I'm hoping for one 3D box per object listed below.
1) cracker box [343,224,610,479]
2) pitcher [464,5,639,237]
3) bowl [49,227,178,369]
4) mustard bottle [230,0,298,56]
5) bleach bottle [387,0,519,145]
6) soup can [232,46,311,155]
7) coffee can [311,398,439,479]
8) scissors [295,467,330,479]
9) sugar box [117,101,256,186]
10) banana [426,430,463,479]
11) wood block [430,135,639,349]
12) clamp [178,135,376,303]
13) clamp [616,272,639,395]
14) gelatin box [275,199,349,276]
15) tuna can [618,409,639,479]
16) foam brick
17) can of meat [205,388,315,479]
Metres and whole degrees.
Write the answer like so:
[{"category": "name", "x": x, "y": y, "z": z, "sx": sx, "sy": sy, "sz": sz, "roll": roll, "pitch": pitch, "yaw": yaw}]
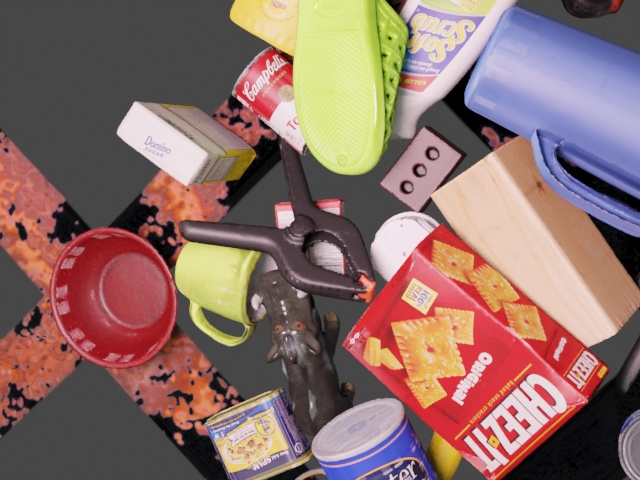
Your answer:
[{"category": "cracker box", "x": 0.146, "y": 0.115, "z": 1.051, "sx": 0.214, "sy": 0.072, "sz": 0.164, "roll": 42, "pitch": 131, "yaw": 9}, {"category": "pitcher", "x": 0.261, "y": -0.118, "z": 1.009, "sx": 0.243, "sy": 0.149, "sz": 0.145, "roll": 26, "pitch": 116, "yaw": 6}, {"category": "bowl", "x": -0.224, "y": 0.062, "z": 1.213, "sx": 0.162, "sy": 0.055, "sz": 0.162, "roll": 3, "pitch": 99, "yaw": 19}, {"category": "mustard bottle", "x": -0.011, "y": -0.294, "z": 1.114, "sx": 0.096, "sy": 0.058, "sz": 0.192, "roll": 31, "pitch": 103, "yaw": 9}, {"category": "bleach bottle", "x": 0.119, "y": -0.193, "z": 1.091, "sx": 0.102, "sy": 0.068, "sz": 0.251, "roll": 33, "pitch": 106, "yaw": 8}, {"category": "soup can", "x": -0.033, "y": -0.147, "z": 1.133, "sx": 0.102, "sy": 0.068, "sz": 0.068, "roll": 41, "pitch": 105, "yaw": 6}, {"category": "coffee can", "x": 0.067, "y": 0.248, "z": 1.088, "sx": 0.103, "sy": 0.102, "sz": 0.140, "roll": -23, "pitch": 103, "yaw": 16}, {"category": "scissors", "x": -0.040, "y": 0.344, "z": 1.222, "sx": 0.096, "sy": 0.016, "sz": 0.202, "roll": 43, "pitch": 105, "yaw": 7}, {"category": "sugar box", "x": -0.135, "y": -0.100, "z": 1.109, "sx": 0.093, "sy": 0.176, "sz": 0.048, "roll": 36, "pitch": 104, "yaw": 8}, {"category": "banana", "x": 0.122, "y": 0.224, "z": 1.153, "sx": 0.069, "sy": 0.037, "sz": 0.198, "roll": 31, "pitch": 104, "yaw": 9}, {"category": "wood block", "x": 0.217, "y": 0.007, "z": 1.060, "sx": 0.090, "sy": 0.090, "sz": 0.206, "roll": -36, "pitch": 87, "yaw": 41}, {"category": "clamp", "x": -0.032, "y": -0.002, "z": 1.104, "sx": 0.164, "sy": 0.036, "sz": 0.210, "roll": -37, "pitch": 66, "yaw": -18}, {"category": "clamp", "x": 0.349, "y": 0.081, "z": 1.075, "sx": 0.120, "sy": 0.039, "sz": 0.171, "roll": -11, "pitch": 88, "yaw": 12}, {"category": "gelatin box", "x": -0.008, "y": 0.002, "z": 1.164, "sx": 0.073, "sy": 0.030, "sz": 0.089, "roll": -3, "pitch": 96, "yaw": 12}, {"category": "tuna can", "x": 0.350, "y": 0.213, "z": 1.092, "sx": 0.086, "sy": 0.033, "sz": 0.086, "roll": 2, "pitch": 97, "yaw": 15}, {"category": "foam brick", "x": 0.108, "y": -0.074, "z": 1.112, "sx": 0.053, "sy": 0.051, "sz": 0.078, "roll": 38, "pitch": 105, "yaw": 8}, {"category": "can of meat", "x": -0.069, "y": 0.222, "z": 1.194, "sx": 0.102, "sy": 0.057, "sz": 0.084, "roll": -25, "pitch": 88, "yaw": 16}]
